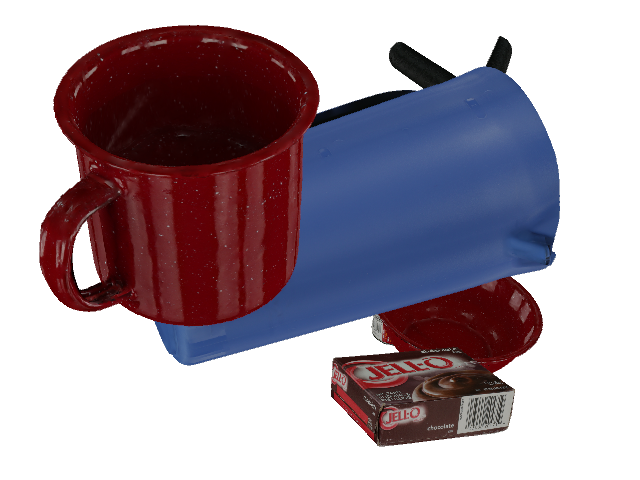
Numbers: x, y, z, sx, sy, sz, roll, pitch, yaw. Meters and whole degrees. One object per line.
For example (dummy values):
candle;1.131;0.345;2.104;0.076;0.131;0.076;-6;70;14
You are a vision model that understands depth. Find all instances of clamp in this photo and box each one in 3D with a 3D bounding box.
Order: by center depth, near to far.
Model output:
clamp;0.128;-0.132;0.974;0.120;0.039;0.171;-3;44;-1

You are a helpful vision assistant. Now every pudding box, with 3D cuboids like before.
pudding box;0.075;0.116;0.807;0.113;0.039;0.090;-1;17;-23

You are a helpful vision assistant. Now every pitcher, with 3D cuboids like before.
pitcher;0.008;-0.018;0.651;0.242;0.145;0.149;-17;-2;-14

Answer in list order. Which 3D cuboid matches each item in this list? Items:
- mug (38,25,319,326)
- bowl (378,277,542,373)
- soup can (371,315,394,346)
mug;-0.055;-0.016;0.395;0.093;0.081;0.117;26;47;24
bowl;0.124;0.081;1.009;0.162;0.055;0.162;6;34;-4
soup can;0.096;0.070;1.302;0.068;0.102;0.068;0;30;0
